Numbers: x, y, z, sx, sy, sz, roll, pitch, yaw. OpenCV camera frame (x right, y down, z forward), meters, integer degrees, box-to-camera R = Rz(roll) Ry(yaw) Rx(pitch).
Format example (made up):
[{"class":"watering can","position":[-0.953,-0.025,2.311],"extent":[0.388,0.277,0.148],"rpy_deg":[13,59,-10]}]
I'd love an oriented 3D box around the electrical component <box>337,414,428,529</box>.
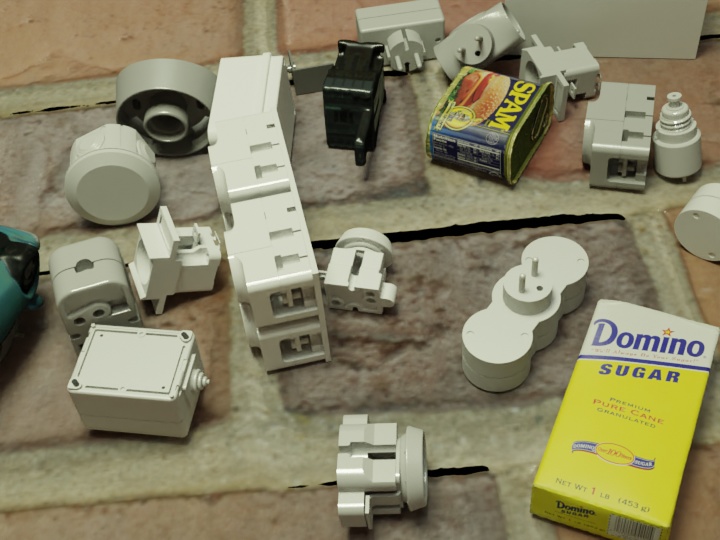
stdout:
[{"class":"electrical component","position":[0.016,0.137,0.738],"extent":[0.057,0.058,0.078],"rpy_deg":[-2,49,7]}]

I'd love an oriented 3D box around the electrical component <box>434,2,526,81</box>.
[{"class":"electrical component","position":[0.108,-0.211,1.004],"extent":[0.077,0.044,0.079],"rpy_deg":[-31,2,21]}]

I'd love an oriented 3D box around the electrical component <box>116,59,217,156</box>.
[{"class":"electrical component","position":[-0.174,-0.152,0.981],"extent":[0.099,0.099,0.064],"rpy_deg":[-3,55,2]}]

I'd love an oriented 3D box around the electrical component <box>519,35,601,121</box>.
[{"class":"electrical component","position":[0.188,-0.183,1.010],"extent":[0.064,0.042,0.081],"rpy_deg":[-13,50,-8]}]

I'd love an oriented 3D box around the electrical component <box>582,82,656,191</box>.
[{"class":"electrical component","position":[0.226,-0.119,0.944],"extent":[0.056,0.050,0.089],"rpy_deg":[7,50,13]}]

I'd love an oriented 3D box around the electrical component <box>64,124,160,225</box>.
[{"class":"electrical component","position":[-0.215,-0.082,0.934],"extent":[0.080,0.080,0.051],"rpy_deg":[-10,44,-3]}]

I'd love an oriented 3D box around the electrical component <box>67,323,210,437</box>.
[{"class":"electrical component","position":[-0.156,0.084,0.795],"extent":[0.096,0.061,0.061],"rpy_deg":[4,49,8]}]

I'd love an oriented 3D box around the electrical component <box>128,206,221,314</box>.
[{"class":"electrical component","position":[-0.149,-0.008,0.871],"extent":[0.064,0.081,0.042],"rpy_deg":[-2,45,-27]}]

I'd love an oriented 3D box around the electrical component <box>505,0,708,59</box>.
[{"class":"electrical component","position":[0.234,-0.266,1.036],"extent":[0.186,0.105,0.060],"rpy_deg":[3,49,7]}]

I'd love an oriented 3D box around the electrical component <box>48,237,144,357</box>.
[{"class":"electrical component","position":[-0.202,0.023,0.829],"extent":[0.054,0.095,0.059],"rpy_deg":[-17,50,-10]}]

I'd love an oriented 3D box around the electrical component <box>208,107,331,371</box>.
[{"class":"electrical component","position":[-0.075,-0.025,0.854],"extent":[0.060,0.105,0.186],"rpy_deg":[-12,49,-5]}]

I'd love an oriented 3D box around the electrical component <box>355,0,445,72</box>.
[{"class":"electrical component","position":[0.043,-0.220,1.051],"extent":[0.083,0.047,0.075],"rpy_deg":[-9,49,-3]}]

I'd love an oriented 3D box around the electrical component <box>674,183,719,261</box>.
[{"class":"electrical component","position":[0.311,-0.010,0.842],"extent":[0.138,0.052,0.073],"rpy_deg":[28,57,26]}]

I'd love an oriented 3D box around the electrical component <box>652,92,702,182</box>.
[{"class":"electrical component","position":[0.272,-0.116,0.925],"extent":[0.040,0.078,0.040],"rpy_deg":[-10,36,8]}]

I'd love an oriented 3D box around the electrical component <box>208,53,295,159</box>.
[{"class":"electrical component","position":[-0.095,-0.133,0.968],"extent":[0.057,0.078,0.113],"rpy_deg":[-3,49,6]}]

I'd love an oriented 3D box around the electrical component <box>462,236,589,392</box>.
[{"class":"electrical component","position":[0.127,0.021,0.817],"extent":[0.052,0.073,0.138],"rpy_deg":[26,56,25]}]

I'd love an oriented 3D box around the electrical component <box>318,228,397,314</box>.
[{"class":"electrical component","position":[0.000,0.000,0.866],"extent":[0.066,0.048,0.055],"rpy_deg":[7,58,11]}]
